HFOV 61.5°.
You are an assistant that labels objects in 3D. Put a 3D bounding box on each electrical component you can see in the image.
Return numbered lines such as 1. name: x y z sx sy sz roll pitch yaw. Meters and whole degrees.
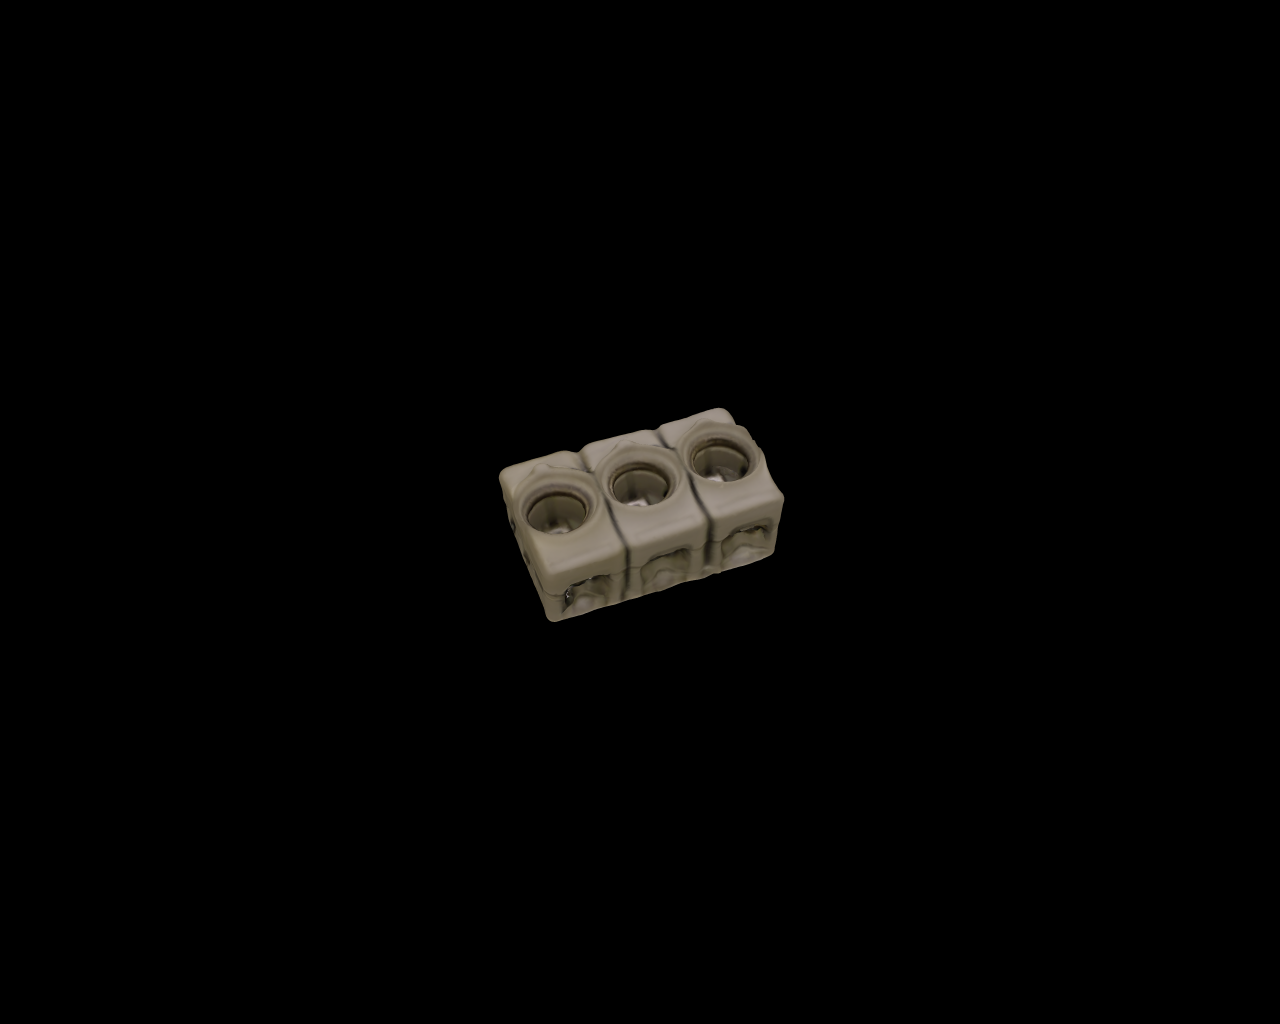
1. electrical component: 0.001 -0.003 0.650 0.150 0.090 0.061 -17 -39 -14
